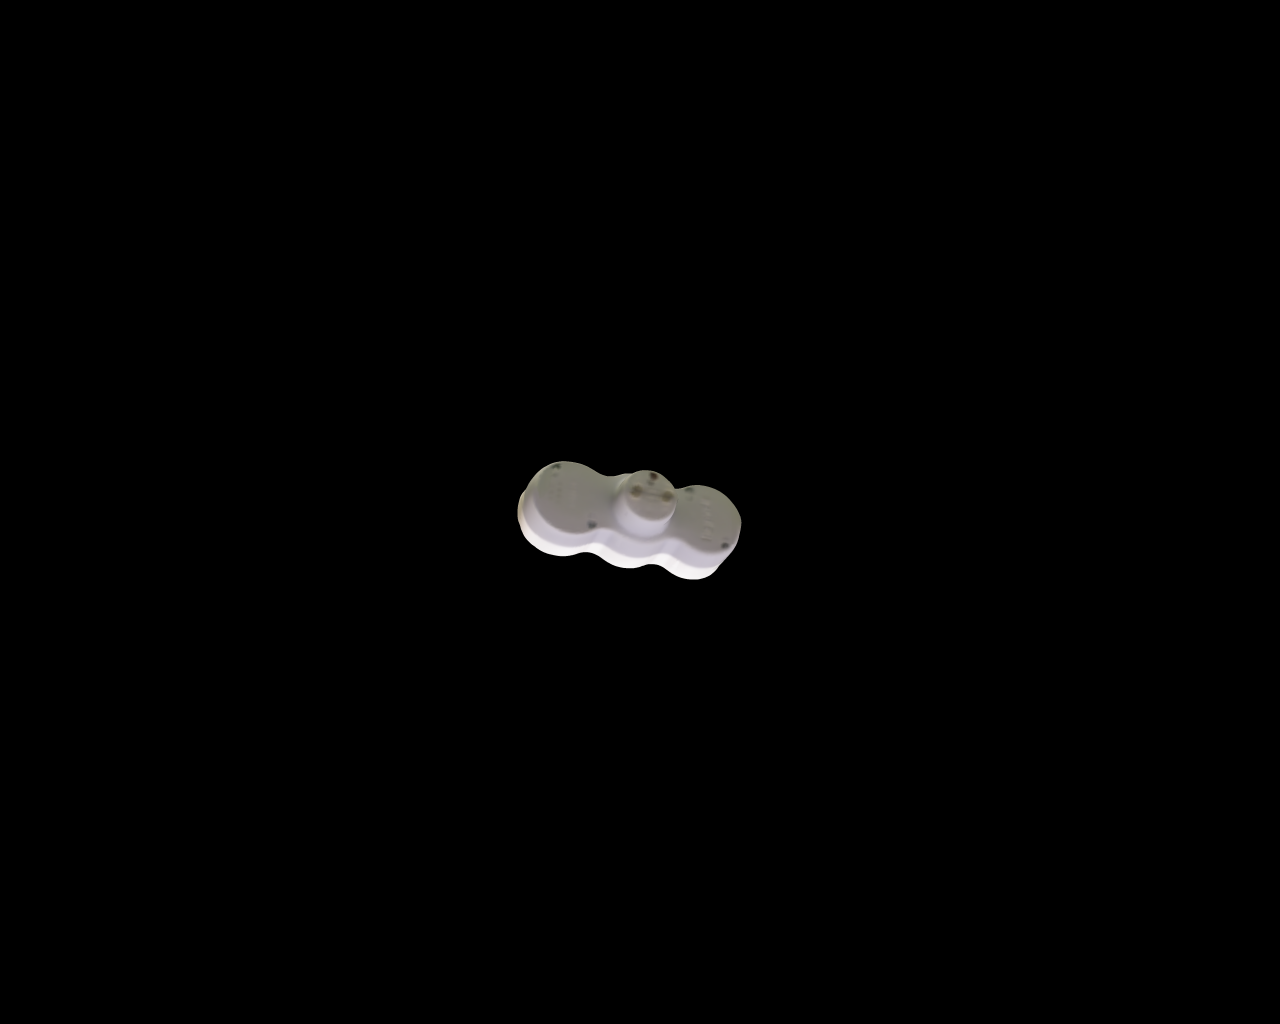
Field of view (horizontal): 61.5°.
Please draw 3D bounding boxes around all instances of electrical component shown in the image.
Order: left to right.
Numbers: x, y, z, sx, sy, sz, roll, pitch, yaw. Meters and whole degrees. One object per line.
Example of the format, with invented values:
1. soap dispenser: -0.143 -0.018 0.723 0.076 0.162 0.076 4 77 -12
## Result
1. electrical component: 0.001 -0.003 0.650 0.138 0.052 0.073 11 -32 -18
